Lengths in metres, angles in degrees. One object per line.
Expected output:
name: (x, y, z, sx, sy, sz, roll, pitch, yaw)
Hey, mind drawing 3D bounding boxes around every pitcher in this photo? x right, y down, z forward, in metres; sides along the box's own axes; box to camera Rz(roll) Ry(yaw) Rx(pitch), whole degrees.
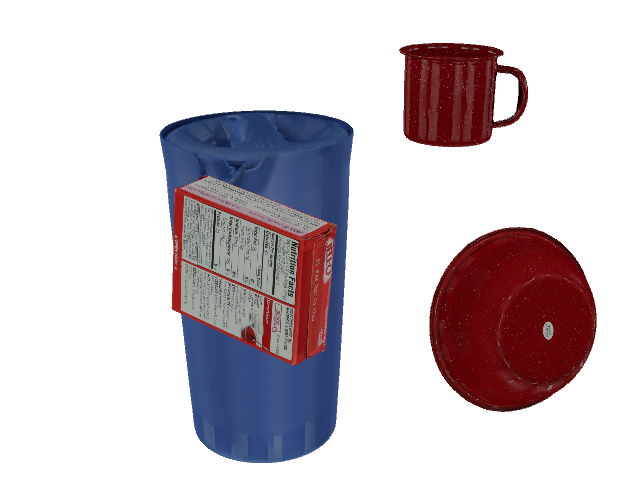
pitcher: (-0.039, 0.028, 0.781, 0.149, 0.243, 0.145, -11, 22, -27)

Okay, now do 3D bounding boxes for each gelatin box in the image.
gelatin box: (-0.036, 0.014, 0.554, 0.089, 0.073, 0.030, 21, 30, 30)

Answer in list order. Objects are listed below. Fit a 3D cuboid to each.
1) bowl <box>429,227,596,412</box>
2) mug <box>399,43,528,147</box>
bowl: (0.175, 0.071, 0.898, 0.161, 0.162, 0.055, 0, 5, -21)
mug: (0.129, -0.131, 0.966, 0.117, 0.081, 0.093, 4, 18, 11)
